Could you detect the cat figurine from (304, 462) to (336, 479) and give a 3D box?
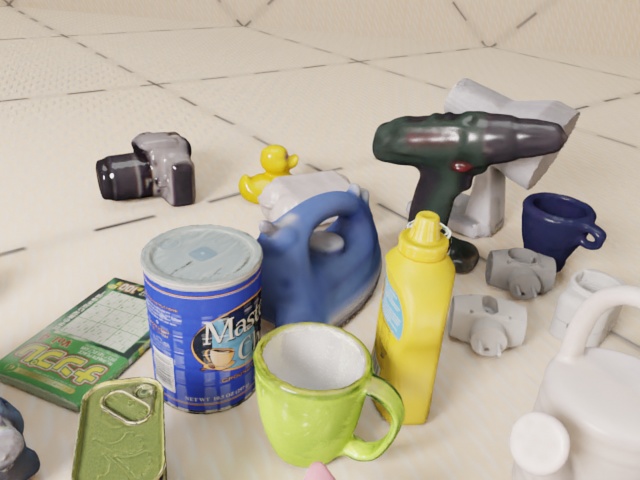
[{"bbox_3d":[0.002,0.200,0.327,0.067,0.118,0.128,9,29,10],"label":"cat figurine"}]

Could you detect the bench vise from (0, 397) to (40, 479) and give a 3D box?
[{"bbox_3d":[-0.277,0.075,0.410,0.207,0.220,0.122,12,30,13],"label":"bench vise"}]

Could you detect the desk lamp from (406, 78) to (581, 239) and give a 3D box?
[{"bbox_3d":[0.242,-0.114,0.823,0.202,0.214,0.118,23,34,30],"label":"desk lamp"}]

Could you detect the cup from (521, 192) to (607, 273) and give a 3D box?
[{"bbox_3d":[0.312,0.002,0.746,0.092,0.095,0.117,-12,33,-27],"label":"cup"}]

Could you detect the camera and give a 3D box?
[{"bbox_3d":[-0.271,-0.116,0.878,0.137,0.101,0.142,-12,33,-26],"label":"camera"}]

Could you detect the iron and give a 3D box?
[{"bbox_3d":[0.006,0.002,0.658,0.118,0.141,0.259,21,33,28],"label":"iron"}]

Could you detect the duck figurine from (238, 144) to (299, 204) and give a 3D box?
[{"bbox_3d":[-0.077,-0.108,0.902,0.105,0.086,0.077,-11,32,-25],"label":"duck figurine"}]

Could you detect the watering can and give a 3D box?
[{"bbox_3d":[0.206,0.125,0.409,0.100,0.194,0.173,21,33,28],"label":"watering can"}]

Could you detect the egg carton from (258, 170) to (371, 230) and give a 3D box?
[{"bbox_3d":[-0.008,-0.050,0.824,0.151,0.069,0.107,-10,32,-24],"label":"egg carton"}]

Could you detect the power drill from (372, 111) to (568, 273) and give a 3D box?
[{"bbox_3d":[0.175,-0.068,0.737,0.229,0.208,0.076,15,31,19],"label":"power drill"}]
